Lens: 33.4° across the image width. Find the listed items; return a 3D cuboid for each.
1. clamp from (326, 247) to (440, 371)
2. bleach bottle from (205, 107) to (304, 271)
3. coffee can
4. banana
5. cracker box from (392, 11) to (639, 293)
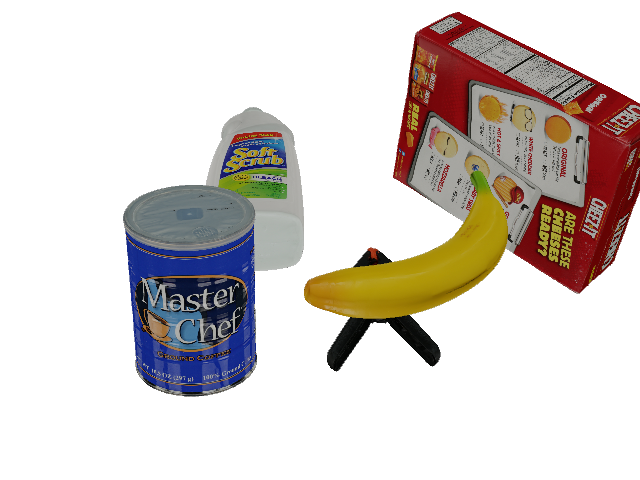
[{"bbox_3d":[0.075,0.078,1.186,0.120,0.171,0.039,7,-42,2],"label":"clamp"},{"bbox_3d":[-0.072,-0.065,1.066,0.102,0.068,0.251,-1,33,-5],"label":"bleach bottle"},{"bbox_3d":[-0.103,0.039,0.863,0.103,0.140,0.103,1,28,-1],"label":"coffee can"},{"bbox_3d":[0.076,0.015,0.750,0.070,0.037,0.197,37,47,26],"label":"banana"},{"bbox_3d":[0.172,-0.080,0.929,0.214,0.164,0.072,34,49,27],"label":"cracker box"}]
